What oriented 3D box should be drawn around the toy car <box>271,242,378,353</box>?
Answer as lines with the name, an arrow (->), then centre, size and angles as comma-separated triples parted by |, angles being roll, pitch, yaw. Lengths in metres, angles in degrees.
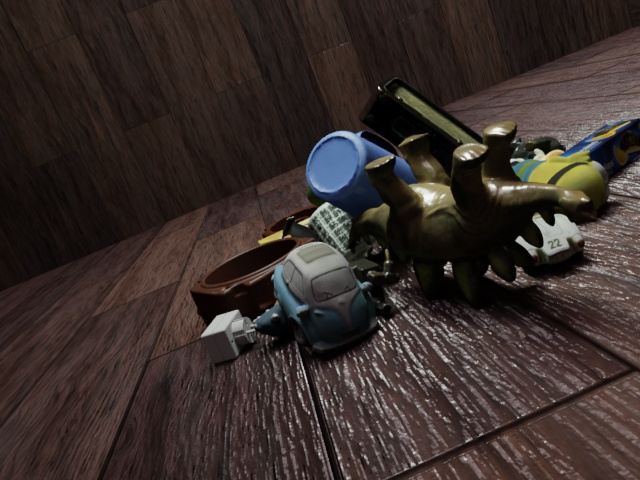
toy car -> 0.002, 0.056, 0.681 | 0.109, 0.102, 0.162 | -17, 40, -21

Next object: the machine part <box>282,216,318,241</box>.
machine part -> -0.002, -0.003, 1.008 | 0.139, 0.039, 0.084 | 20, 24, -1

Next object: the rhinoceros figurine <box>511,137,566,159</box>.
rhinoceros figurine -> 0.391, -0.169, 1.077 | 0.112, 0.073, 0.190 | -32, 17, -30

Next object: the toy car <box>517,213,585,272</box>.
toy car -> 0.274, -0.013, 0.700 | 0.074, 0.056, 0.202 | -20, 13, 8

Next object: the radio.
radio -> 0.188, -0.195, 0.963 | 0.073, 0.230, 0.131 | -58, -10, 33

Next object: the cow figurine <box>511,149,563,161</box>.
cow figurine -> 0.352, -0.114, 0.952 | 0.167, 0.068, 0.098 | -16, 9, 19

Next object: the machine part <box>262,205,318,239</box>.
machine part -> -0.045, -0.026, 1.252 | 0.179, 0.056, 0.179 | -21, 15, 6

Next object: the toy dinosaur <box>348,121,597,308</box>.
toy dinosaur -> 0.135, -0.024, 0.656 | 0.105, 0.198, 0.472 | -28, 15, -20

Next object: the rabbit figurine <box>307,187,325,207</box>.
rabbit figurine -> 0.062, -0.105, 1.056 | 0.170, 0.121, 0.159 | -10, -23, -10

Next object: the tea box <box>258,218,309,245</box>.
tea box -> -0.032, 0.004, 1.087 | 0.170, 0.068, 0.098 | -25, 13, -7

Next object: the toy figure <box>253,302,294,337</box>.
toy figure -> -0.028, 0.092, 0.767 | 0.154, 0.058, 0.064 | -37, -18, -34

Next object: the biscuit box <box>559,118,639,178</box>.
biscuit box -> 0.454, -0.135, 0.878 | 0.203, 0.059, 0.063 | -30, 16, -28

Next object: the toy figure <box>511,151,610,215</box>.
toy figure -> 0.339, -0.077, 0.796 | 0.089, 0.082, 0.180 | -47, 27, -11

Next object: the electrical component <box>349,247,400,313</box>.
electrical component -> 0.072, 0.052, 0.724 | 0.045, 0.078, 0.102 | -18, 7, -15

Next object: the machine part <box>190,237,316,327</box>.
machine part -> -0.102, 0.070, 0.910 | 0.201, 0.087, 0.202 | -32, 15, -33
